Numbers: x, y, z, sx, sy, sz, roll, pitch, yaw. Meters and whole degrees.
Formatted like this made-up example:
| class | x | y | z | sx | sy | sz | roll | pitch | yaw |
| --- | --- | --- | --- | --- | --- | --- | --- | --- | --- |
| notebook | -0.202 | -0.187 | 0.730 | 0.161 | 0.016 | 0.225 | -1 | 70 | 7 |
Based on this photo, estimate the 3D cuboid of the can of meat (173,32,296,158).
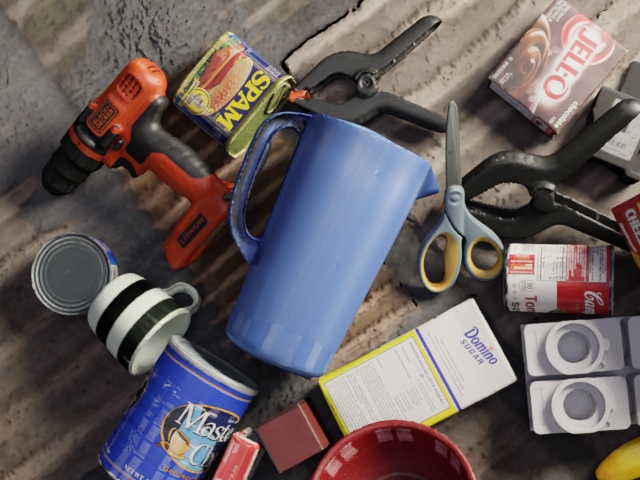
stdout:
| class | x | y | z | sx | sy | sz | roll | pitch | yaw |
| --- | --- | --- | --- | --- | --- | --- | --- | --- | --- |
| can of meat | -0.089 | -0.151 | 1.099 | 0.084 | 0.057 | 0.102 | 40 | 91 | 11 |

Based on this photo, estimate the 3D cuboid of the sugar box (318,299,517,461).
| class | x | y | z | sx | sy | sz | roll | pitch | yaw |
| --- | --- | --- | --- | --- | --- | --- | --- | --- | --- |
| sugar box | 0.095 | 0.138 | 1.056 | 0.176 | 0.048 | 0.093 | -28 | 85 | 1 |

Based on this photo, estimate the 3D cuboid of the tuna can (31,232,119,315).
| class | x | y | z | sx | sy | sz | roll | pitch | yaw |
| --- | --- | --- | --- | --- | --- | --- | --- | --- | --- |
| tuna can | -0.255 | 0.036 | 1.114 | 0.086 | 0.033 | 0.086 | -1 | 85 | 7 |

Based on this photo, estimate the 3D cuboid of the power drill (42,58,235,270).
| class | x | y | z | sx | sy | sz | roll | pitch | yaw |
| --- | --- | --- | --- | --- | --- | --- | --- | --- | --- |
| power drill | -0.180 | -0.062 | 1.088 | 0.187 | 0.057 | 0.185 | 47 | 115 | 3 |

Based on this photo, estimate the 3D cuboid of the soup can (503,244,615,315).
| class | x | y | z | sx | sy | sz | roll | pitch | yaw |
| --- | --- | --- | --- | --- | --- | --- | --- | --- | --- |
| soup can | 0.231 | 0.037 | 1.030 | 0.102 | 0.068 | 0.068 | 1 | 85 | 15 |

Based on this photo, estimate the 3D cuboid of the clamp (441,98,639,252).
| class | x | y | z | sx | sy | sz | roll | pitch | yaw |
| --- | --- | --- | --- | --- | --- | --- | --- | --- | --- |
| clamp | 0.221 | -0.056 | 1.033 | 0.210 | 0.036 | 0.164 | 0 | 118 | 16 |

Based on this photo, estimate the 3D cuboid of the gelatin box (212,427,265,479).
| class | x | y | z | sx | sy | sz | roll | pitch | yaw |
| --- | --- | --- | --- | --- | --- | --- | --- | --- | --- |
| gelatin box | -0.082 | 0.225 | 1.048 | 0.030 | 0.089 | 0.073 | 25 | 88 | 8 |

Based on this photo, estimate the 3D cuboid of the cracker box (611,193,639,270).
| class | x | y | z | sx | sy | sz | roll | pitch | yaw |
| --- | --- | --- | --- | --- | --- | --- | --- | --- | --- |
| cracker box | 0.399 | 0.001 | 0.980 | 0.213 | 0.072 | 0.164 | -21 | 83 | -19 |

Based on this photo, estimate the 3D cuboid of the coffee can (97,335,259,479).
| class | x | y | z | sx | sy | sz | roll | pitch | yaw |
| --- | --- | --- | --- | --- | --- | --- | --- | --- | --- |
| coffee can | -0.139 | 0.180 | 1.052 | 0.103 | 0.102 | 0.140 | 32 | 90 | 8 |

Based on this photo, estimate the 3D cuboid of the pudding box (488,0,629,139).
| class | x | y | z | sx | sy | sz | roll | pitch | yaw |
| --- | --- | --- | --- | --- | --- | --- | --- | --- | --- |
| pudding box | 0.236 | -0.172 | 1.068 | 0.090 | 0.039 | 0.113 | 40 | 91 | 8 |

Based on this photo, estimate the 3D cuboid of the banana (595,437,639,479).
| class | x | y | z | sx | sy | sz | roll | pitch | yaw |
| --- | --- | --- | --- | --- | --- | --- | --- | --- | --- |
| banana | 0.366 | 0.209 | 1.020 | 0.198 | 0.037 | 0.069 | 5 | 85 | 7 |

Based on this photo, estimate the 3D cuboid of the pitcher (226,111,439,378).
| class | x | y | z | sx | sy | sz | roll | pitch | yaw |
| --- | --- | --- | --- | --- | --- | --- | --- | --- | --- |
| pitcher | -0.007 | 0.001 | 1.039 | 0.149 | 0.144 | 0.243 | 25 | 92 | 32 |

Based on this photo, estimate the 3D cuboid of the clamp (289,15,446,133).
| class | x | y | z | sx | sy | sz | roll | pitch | yaw |
| --- | --- | --- | --- | --- | --- | --- | --- | --- | --- |
| clamp | 0.054 | -0.168 | 1.091 | 0.171 | 0.039 | 0.120 | 1 | 80 | 8 |

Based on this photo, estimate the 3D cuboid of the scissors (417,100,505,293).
| class | x | y | z | sx | sy | sz | roll | pitch | yaw |
| --- | --- | --- | --- | --- | --- | --- | --- | --- | --- |
| scissors | 0.147 | -0.034 | 1.033 | 0.096 | 0.016 | 0.202 | 8 | 118 | -7 |

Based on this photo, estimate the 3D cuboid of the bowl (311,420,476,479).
| class | x | y | z | sx | sy | sz | roll | pitch | yaw |
| --- | --- | --- | --- | --- | --- | --- | --- | --- | --- |
| bowl | 0.070 | 0.252 | 0.993 | 0.162 | 0.055 | 0.162 | -7 | 59 | 11 |

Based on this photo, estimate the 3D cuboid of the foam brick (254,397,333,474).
| class | x | y | z | sx | sy | sz | roll | pitch | yaw |
| --- | --- | --- | --- | --- | --- | --- | --- | --- | --- |
| foam brick | -0.026 | 0.192 | 1.050 | 0.053 | 0.078 | 0.051 | -30 | 83 | 5 |
